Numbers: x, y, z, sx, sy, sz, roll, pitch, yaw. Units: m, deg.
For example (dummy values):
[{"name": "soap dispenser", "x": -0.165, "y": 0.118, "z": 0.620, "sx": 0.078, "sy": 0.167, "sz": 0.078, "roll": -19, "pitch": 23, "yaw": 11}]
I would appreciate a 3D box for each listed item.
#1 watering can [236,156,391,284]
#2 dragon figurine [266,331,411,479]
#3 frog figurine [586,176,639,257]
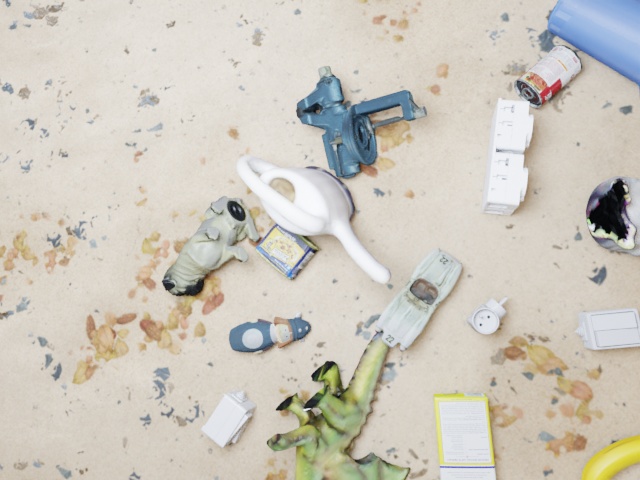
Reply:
[{"name": "watering can", "x": 0.003, "y": -0.047, "z": 0.926, "sx": 0.350, "sy": 0.226, "sz": 0.103, "roll": 38, "pitch": 110, "yaw": 14}, {"name": "dragon figurine", "x": 0.059, "y": 0.351, "z": 0.912, "sx": 0.413, "sy": 0.121, "sz": 0.242, "roll": -38, "pitch": 93, "yaw": -11}, {"name": "frog figurine", "x": 0.547, "y": -0.043, "z": 0.886, "sx": 0.160, "sy": 0.120, "sz": 0.139, "roll": -2, "pitch": 68, "yaw": -25}]
